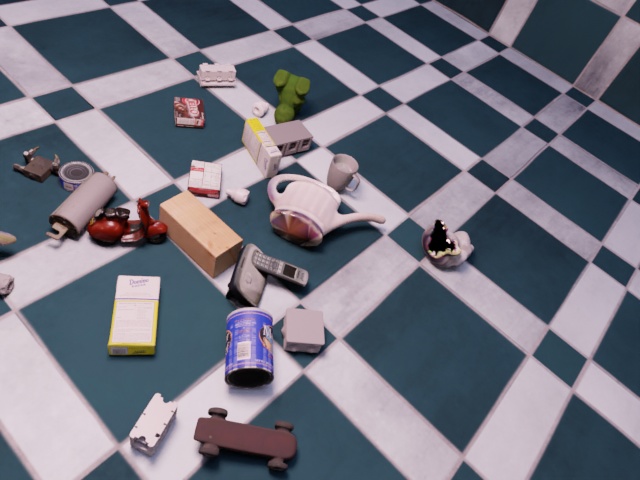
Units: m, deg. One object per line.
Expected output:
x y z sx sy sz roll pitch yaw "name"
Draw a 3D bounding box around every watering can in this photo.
0.004 -0.072 1.425 0.348 0.101 0.229 24 47 3 "watering can"

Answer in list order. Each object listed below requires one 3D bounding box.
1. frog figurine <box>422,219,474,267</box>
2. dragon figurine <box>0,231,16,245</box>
0.371 0.017 1.496 0.139 0.122 0.158 42 13 29 "frog figurine"
-0.871 0.054 1.038 0.410 0.120 0.248 10 64 -8 "dragon figurine"
